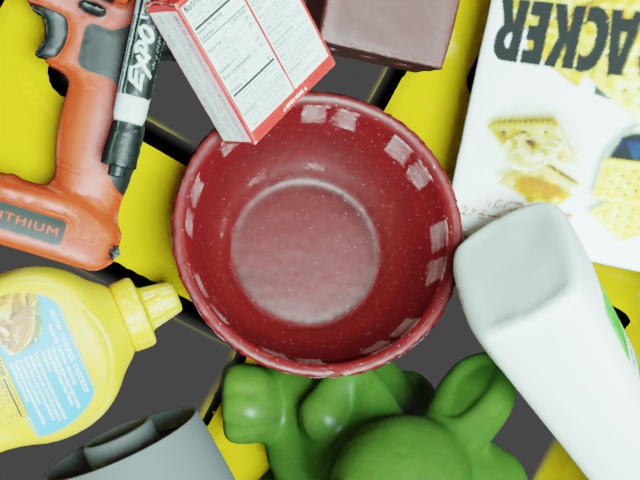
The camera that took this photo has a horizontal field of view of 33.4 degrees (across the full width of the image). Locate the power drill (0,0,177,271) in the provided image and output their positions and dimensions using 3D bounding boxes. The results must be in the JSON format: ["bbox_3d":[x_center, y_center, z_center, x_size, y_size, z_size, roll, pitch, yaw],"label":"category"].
[{"bbox_3d":[-0.147,-0.089,0.567,0.184,0.057,0.187,20,90,-16],"label":"power drill"}]

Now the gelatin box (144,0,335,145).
[{"bbox_3d":[-0.040,-0.106,0.556,0.073,0.030,0.089,-49,125,-28],"label":"gelatin box"}]

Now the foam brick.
[{"bbox_3d":[0.033,-0.129,0.616,0.078,0.053,0.051,10,93,-15],"label":"foam brick"}]

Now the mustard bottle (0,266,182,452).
[{"bbox_3d":[-0.166,0.067,0.578,0.191,0.058,0.096,-23,103,-12],"label":"mustard bottle"}]

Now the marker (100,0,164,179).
[{"bbox_3d":[-0.091,-0.091,0.546,0.020,0.020,0.121,12,90,-17],"label":"marker"}]

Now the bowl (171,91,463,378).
[{"bbox_3d":[-0.004,0.001,0.603,0.162,0.055,0.162,2,75,-9],"label":"bowl"}]

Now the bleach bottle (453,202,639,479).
[{"bbox_3d":[0.164,0.102,0.592,0.068,0.102,0.250,-29,118,15],"label":"bleach bottle"}]
